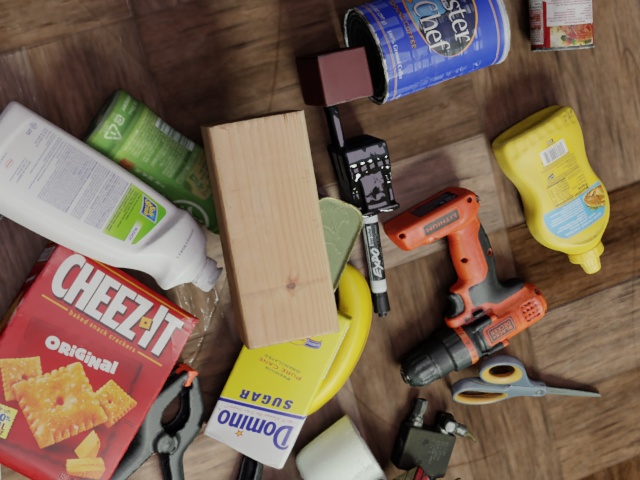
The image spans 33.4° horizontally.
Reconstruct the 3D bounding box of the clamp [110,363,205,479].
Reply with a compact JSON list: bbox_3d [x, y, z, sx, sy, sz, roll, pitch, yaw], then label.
[{"bbox_3d":[-0.176,0.211,1.108,0.120,0.039,0.171,9,95,-42],"label":"clamp"}]

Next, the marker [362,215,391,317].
[{"bbox_3d":[0.060,0.025,1.158,0.020,0.020,0.121,-11,99,-15],"label":"marker"}]

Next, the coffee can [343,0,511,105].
[{"bbox_3d":[0.108,-0.208,1.089,0.140,0.103,0.103,-21,105,-12],"label":"coffee can"}]

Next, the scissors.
[{"bbox_3d":[0.249,0.160,1.220,0.201,0.016,0.096,-1,141,-15],"label":"scissors"}]

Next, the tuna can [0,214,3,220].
[{"bbox_3d":[-0.341,-0.048,1.021,0.086,0.034,0.086,-3,100,-16],"label":"tuna can"}]

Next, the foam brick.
[{"bbox_3d":[0.015,-0.166,1.083,0.053,0.078,0.051,-14,102,-14],"label":"foam brick"}]

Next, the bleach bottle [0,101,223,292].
[{"bbox_3d":[-0.206,-0.021,1.002,0.250,0.068,0.102,34,68,-15],"label":"bleach bottle"}]

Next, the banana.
[{"bbox_3d":[0.014,0.111,1.157,0.070,0.037,0.198,17,92,10],"label":"banana"}]

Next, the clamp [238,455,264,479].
[{"bbox_3d":[-0.109,0.352,1.138,0.164,0.036,0.210,-24,114,-39],"label":"clamp"}]

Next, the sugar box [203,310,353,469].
[{"bbox_3d":[-0.044,0.142,1.122,0.093,0.048,0.176,24,91,5],"label":"sugar box"}]

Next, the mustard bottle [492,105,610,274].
[{"bbox_3d":[0.270,-0.047,1.190,0.096,0.058,0.191,-31,107,-13],"label":"mustard bottle"}]

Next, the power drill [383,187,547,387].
[{"bbox_3d":[0.141,0.051,1.173,0.184,0.057,0.187,-30,109,-10],"label":"power drill"}]

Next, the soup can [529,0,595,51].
[{"bbox_3d":[0.258,-0.256,1.144,0.068,0.069,0.102,-7,101,-15],"label":"soup can"}]

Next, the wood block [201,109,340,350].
[{"bbox_3d":[-0.048,-0.013,1.001,0.090,0.090,0.206,-11,99,-9],"label":"wood block"}]

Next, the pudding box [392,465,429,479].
[{"bbox_3d":[0.065,0.295,1.156,0.113,0.090,0.039,-29,87,13],"label":"pudding box"}]

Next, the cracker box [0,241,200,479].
[{"bbox_3d":[-0.241,0.128,1.037,0.164,0.072,0.213,34,74,-20],"label":"cracker box"}]

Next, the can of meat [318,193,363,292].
[{"bbox_3d":[-0.007,0.001,1.103,0.057,0.084,0.102,21,93,-19],"label":"can of meat"}]
